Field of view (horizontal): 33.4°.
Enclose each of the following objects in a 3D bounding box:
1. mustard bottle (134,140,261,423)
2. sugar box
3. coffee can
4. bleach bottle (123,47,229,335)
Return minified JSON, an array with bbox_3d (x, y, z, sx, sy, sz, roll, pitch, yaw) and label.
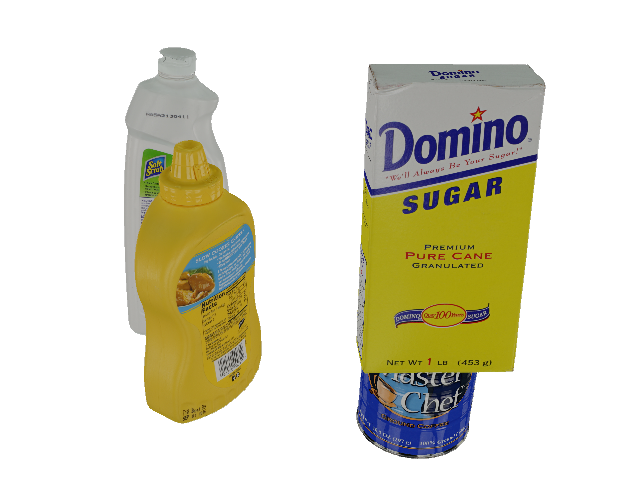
[{"bbox_3d":[-0.082,0.023,0.716,0.058,0.192,0.096,21,37,31],"label":"mustard bottle"},{"bbox_3d":[0.070,-0.010,0.606,0.093,0.176,0.048,-1,26,-4],"label":"sugar box"},{"bbox_3d":[0.087,0.102,0.927,0.103,0.140,0.103,2,31,-2],"label":"coffee can"},{"bbox_3d":[-0.117,-0.039,0.919,0.102,0.251,0.068,1,25,-8],"label":"bleach bottle"}]
